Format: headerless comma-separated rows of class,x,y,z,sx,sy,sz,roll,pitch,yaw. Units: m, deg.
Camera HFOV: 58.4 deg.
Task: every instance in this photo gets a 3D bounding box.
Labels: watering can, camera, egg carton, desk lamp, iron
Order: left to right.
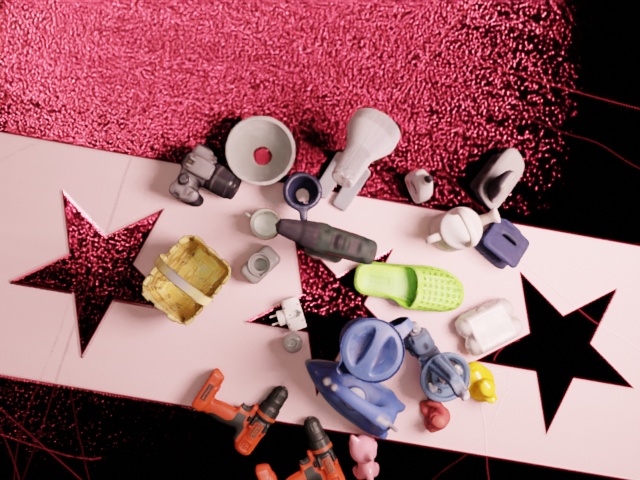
camera,-0.266,-0.140,1.359,0.137,0.100,0.143,28,86,0
iron,0.073,0.362,1.321,0.258,0.141,0.119,33,86,0
desk lamp,0.082,-0.182,1.319,0.118,0.213,0.203,32,86,0
watering can,0.330,-0.031,1.329,0.173,0.194,0.101,-42,88,-4
egg carton,0.405,0.208,1.380,0.150,0.069,0.107,-27,88,-4

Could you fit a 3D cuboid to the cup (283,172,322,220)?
cup,-0.040,-0.097,1.368,0.091,0.095,0.118,-4,86,-2

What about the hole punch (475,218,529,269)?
hole punch,0.443,0.005,1.383,0.108,0.091,0.101,39,86,1

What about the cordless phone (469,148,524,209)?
cordless phone,0.438,-0.153,1.346,0.094,0.185,0.148,34,86,1

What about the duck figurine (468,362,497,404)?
duck figurine,0.385,0.343,1.362,0.077,0.086,0.104,-29,88,-4

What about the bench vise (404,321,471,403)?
bench vise,0.259,0.290,1.293,0.207,0.219,0.121,40,86,1

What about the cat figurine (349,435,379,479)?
cat figurine,0.104,0.504,1.325,0.067,0.117,0.128,-12,87,-3

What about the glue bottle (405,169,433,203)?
glue bottle,0.240,-0.133,1.343,0.037,0.173,0.078,-27,87,-3

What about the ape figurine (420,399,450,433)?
ape figurine,0.274,0.419,1.350,0.076,0.092,0.078,22,86,0

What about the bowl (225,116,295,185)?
bowl,-0.141,-0.209,1.381,0.167,0.074,0.167,0,86,-2

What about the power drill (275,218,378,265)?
power drill,0.012,0.005,1.307,0.229,0.208,0.076,14,86,-1
